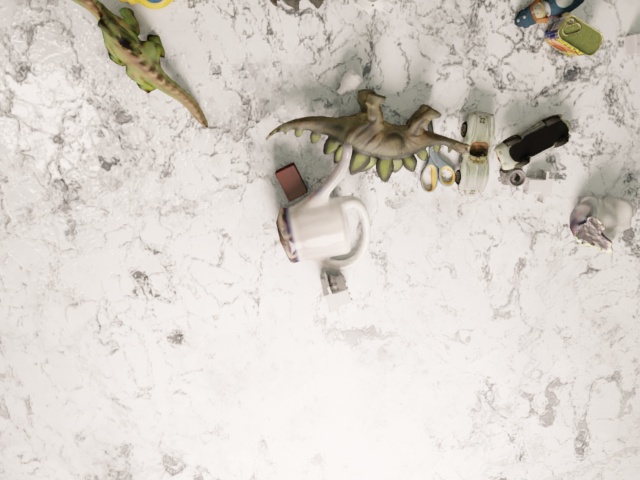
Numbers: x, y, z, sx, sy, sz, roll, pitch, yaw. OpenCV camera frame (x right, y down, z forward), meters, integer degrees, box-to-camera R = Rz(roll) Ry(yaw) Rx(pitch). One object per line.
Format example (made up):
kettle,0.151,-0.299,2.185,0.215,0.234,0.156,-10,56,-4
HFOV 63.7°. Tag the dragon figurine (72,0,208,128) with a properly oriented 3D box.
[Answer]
dragon figurine,-0.396,-0.397,1.092,0.408,0.244,0.122,43,95,-8

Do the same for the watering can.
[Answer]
watering can,0.004,-0.062,1.226,0.224,0.106,0.340,-11,123,-1

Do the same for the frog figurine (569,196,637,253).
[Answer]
frog figurine,0.699,-0.057,1.276,0.137,0.121,0.162,48,62,-3
